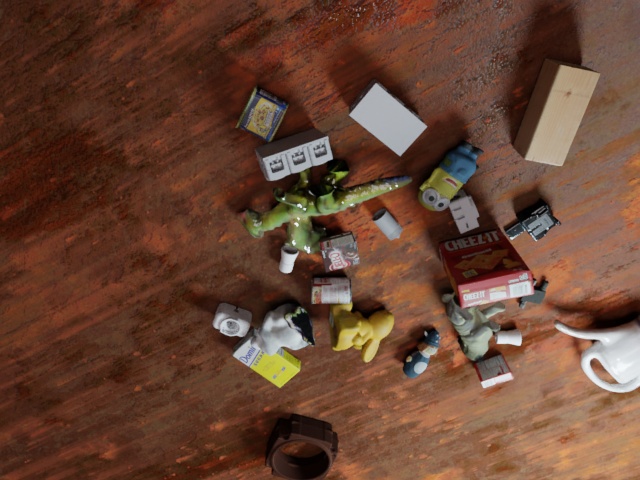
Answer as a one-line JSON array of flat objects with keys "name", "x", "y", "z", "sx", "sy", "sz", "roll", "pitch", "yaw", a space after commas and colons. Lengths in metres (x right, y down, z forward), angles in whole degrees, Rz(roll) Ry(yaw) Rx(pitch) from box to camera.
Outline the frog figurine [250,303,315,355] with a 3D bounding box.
[{"name": "frog figurine", "x": -0.102, "y": 0.246, "z": 1.376, "sx": 0.157, "sy": 0.126, "sz": 0.135, "roll": -29, "pitch": 129, "yaw": 30}]

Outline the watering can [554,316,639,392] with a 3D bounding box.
[{"name": "watering can", "x": 0.802, "y": 0.285, "z": 1.394, "sx": 0.222, "sy": 0.106, "sz": 0.344, "roll": -39, "pitch": 111, "yaw": 16}]

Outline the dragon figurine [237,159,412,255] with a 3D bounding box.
[{"name": "dragon figurine", "x": 0.004, "y": -0.062, "z": 1.242, "sx": 0.410, "sy": 0.125, "sz": 0.237, "roll": 2, "pitch": 135, "yaw": -4}]
